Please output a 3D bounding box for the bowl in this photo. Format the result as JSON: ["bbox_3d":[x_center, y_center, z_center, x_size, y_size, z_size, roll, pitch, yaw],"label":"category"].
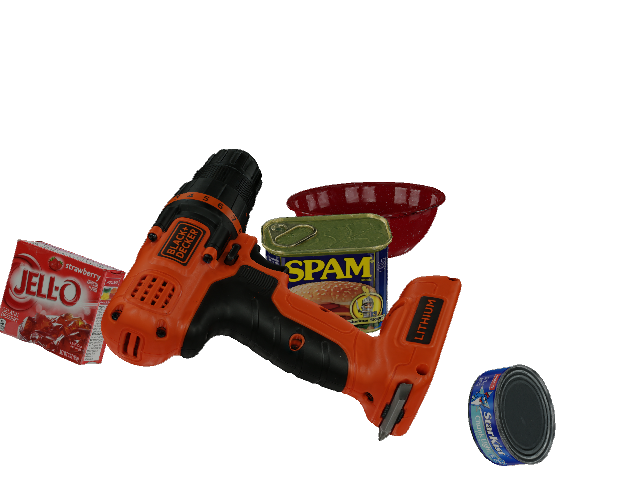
[{"bbox_3d":[0.047,-0.018,1.085,0.162,0.055,0.162,-3,14,1],"label":"bowl"}]

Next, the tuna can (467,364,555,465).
[{"bbox_3d":[0.166,0.153,0.930,0.085,0.086,0.034,0,-12,-45],"label":"tuna can"}]

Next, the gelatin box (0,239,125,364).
[{"bbox_3d":[-0.197,0.045,0.803,0.089,0.073,0.030,18,4,25],"label":"gelatin box"}]

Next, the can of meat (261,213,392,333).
[{"bbox_3d":[0.005,0.029,0.854,0.102,0.084,0.057,-3,29,-4],"label":"can of meat"}]

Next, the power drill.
[{"bbox_3d":[-0.015,0.027,0.639,0.187,0.057,0.184,20,43,5],"label":"power drill"}]
